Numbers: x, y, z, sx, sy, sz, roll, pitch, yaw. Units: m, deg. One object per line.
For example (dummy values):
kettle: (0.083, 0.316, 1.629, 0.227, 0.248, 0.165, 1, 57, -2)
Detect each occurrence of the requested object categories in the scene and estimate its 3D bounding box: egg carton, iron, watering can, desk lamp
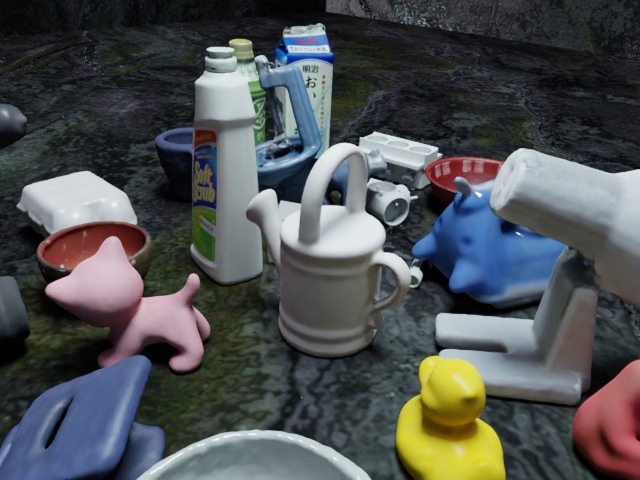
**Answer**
egg carton: (-0.302, -0.033, 0.717, 0.149, 0.069, 0.107, 26, 36, 37)
iron: (0.242, -0.019, 0.657, 0.259, 0.141, 0.118, -10, 30, -22)
watering can: (0.004, 0.003, 0.541, 0.172, 0.194, 0.101, 8, 29, 11)
desk lamp: (0.213, 0.030, 0.485, 0.203, 0.214, 0.118, 4, 28, 4)

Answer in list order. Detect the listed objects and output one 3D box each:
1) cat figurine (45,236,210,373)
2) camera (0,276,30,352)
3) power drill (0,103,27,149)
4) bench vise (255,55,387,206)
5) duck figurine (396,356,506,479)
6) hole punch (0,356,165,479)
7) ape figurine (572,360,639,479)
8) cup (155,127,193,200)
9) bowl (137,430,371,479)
cat figurine: (-0.167, 0.055, 0.511, 0.128, 0.118, 0.067, -1, 28, -6)
camera: (-0.321, 0.076, 0.478, 0.137, 0.101, 0.142, -17, 34, -32)
power drill: (-0.387, -0.031, 0.558, 0.230, 0.208, 0.075, -1, 28, -7)
bench vise: (-0.019, -0.134, 0.770, 0.208, 0.220, 0.121, -6, 29, -15)
duck figurine: (0.099, 0.132, 0.421, 0.077, 0.086, 0.104, -5, 29, -14)
hole punch: (-0.164, 0.138, 0.382, 0.101, 0.091, 0.108, 0, 28, -3)
ape figurine: (0.235, 0.131, 0.426, 0.075, 0.092, 0.078, 25, 36, 36)
cup: (-0.185, -0.102, 0.830, 0.092, 0.095, 0.117, -11, 31, -24)
bowl: (-0.038, 0.191, 0.311, 0.167, 0.075, 0.167, 2, 28, -1)
